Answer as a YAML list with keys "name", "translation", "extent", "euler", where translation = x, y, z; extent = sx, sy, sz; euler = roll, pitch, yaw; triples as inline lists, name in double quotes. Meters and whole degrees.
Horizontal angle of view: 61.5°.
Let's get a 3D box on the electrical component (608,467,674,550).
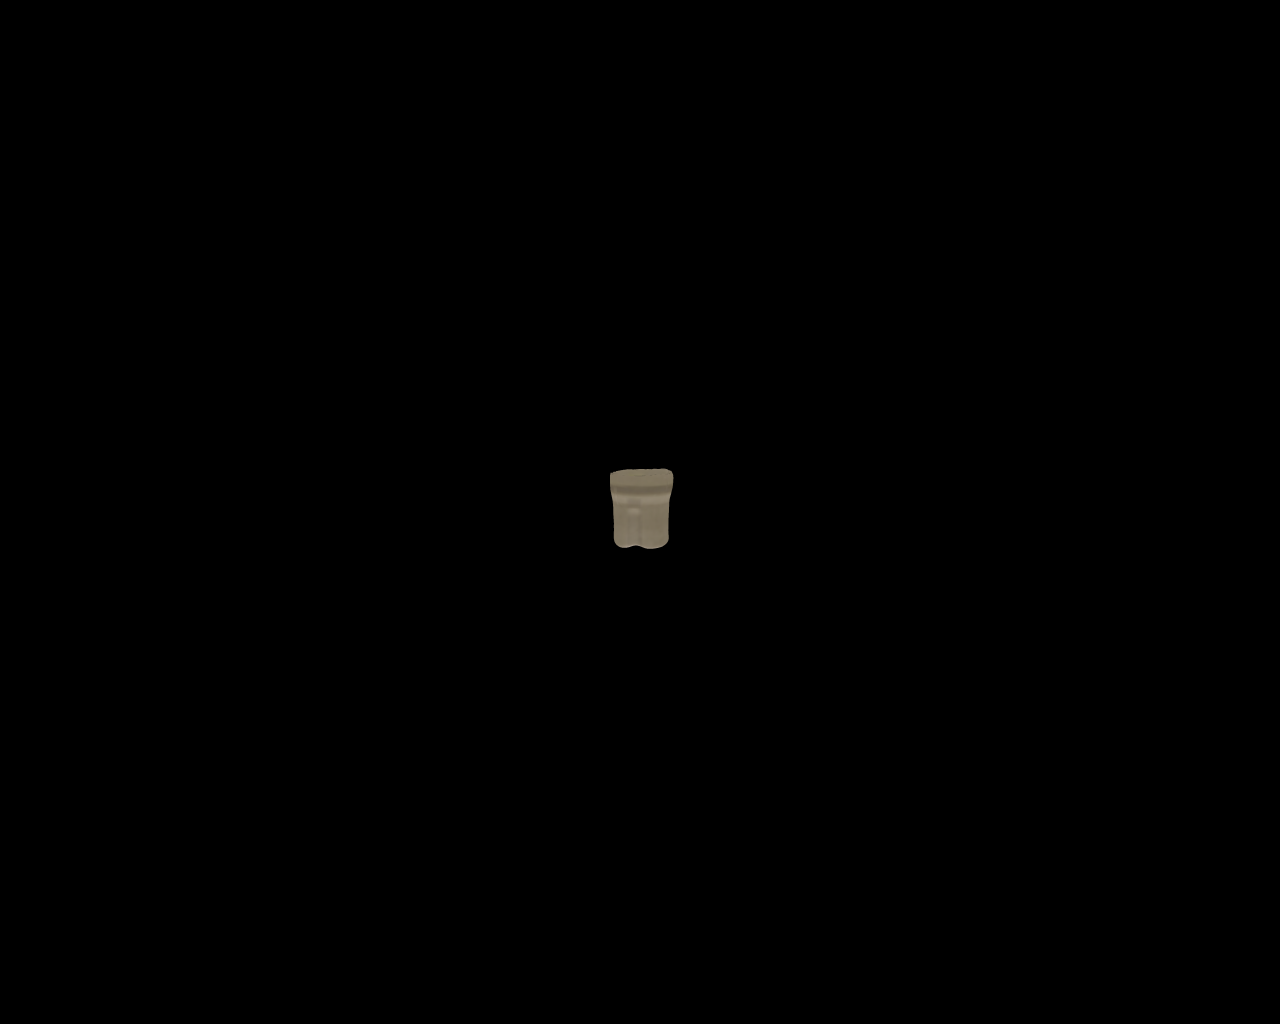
- name: "electrical component"
  translation: [0.001, -0.003, 0.650]
  extent: [0.040, 0.046, 0.040]
  euler: [0, 7, 0]
